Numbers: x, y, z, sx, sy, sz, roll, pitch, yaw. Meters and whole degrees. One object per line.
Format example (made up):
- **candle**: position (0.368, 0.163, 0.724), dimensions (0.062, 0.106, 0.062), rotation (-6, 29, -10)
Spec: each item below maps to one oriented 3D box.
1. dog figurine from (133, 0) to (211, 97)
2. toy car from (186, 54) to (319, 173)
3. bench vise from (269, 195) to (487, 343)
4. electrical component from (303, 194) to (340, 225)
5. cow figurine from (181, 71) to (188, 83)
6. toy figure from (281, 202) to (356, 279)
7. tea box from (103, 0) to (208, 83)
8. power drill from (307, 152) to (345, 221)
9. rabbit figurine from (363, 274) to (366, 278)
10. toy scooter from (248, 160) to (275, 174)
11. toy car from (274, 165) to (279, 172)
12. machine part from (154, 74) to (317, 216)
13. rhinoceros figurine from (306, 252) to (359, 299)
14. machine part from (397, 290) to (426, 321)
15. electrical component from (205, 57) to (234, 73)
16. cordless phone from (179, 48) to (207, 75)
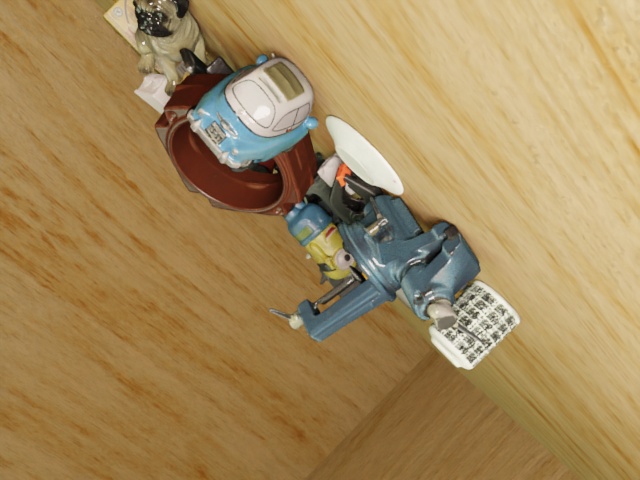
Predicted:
- **dog figurine**: position (-0.250, -0.347, 0.838), dimensions (0.172, 0.121, 0.190), rotation (40, 163, 20)
- **toy car**: position (-0.063, -0.151, 0.593), dimensions (0.109, 0.103, 0.162), rotation (51, -138, -2)
- **bench vise**: position (0.065, 0.055, 0.658), dimensions (0.128, 0.240, 0.224), rotation (41, -163, -50)
- **electrical component**: position (-0.001, -0.075, 1.129), dimensions (0.114, 0.058, 0.134), rotation (66, 173, -27)
- **cow figurine**: position (-0.199, -0.286, 1.001), dimensions (0.098, 0.068, 0.167), rotation (52, -168, 29)
- **toy figure**: position (0.000, -0.005, 1.026), dimensions (0.180, 0.082, 0.089), rotation (45, 165, -1)
- **tea box**: position (-0.304, -0.378, 0.997), dimensions (0.169, 0.098, 0.068), rotation (47, 176, -26)
- **power drill**: position (0.041, -0.052, 0.939), dimensions (0.207, 0.086, 0.232), rotation (50, 180, -22)
- **rabbit figurine**: position (0.083, 0.004, 1.197), dimensions (0.162, 0.122, 0.173), rotation (55, 171, 39)
- **toy scooter**: position (-0.083, -0.129, 0.972), dimensions (0.184, 0.135, 0.075), rotation (39, 145, -7)
- **toy car**: position (-0.073, -0.104, 1.130), dimensions (0.202, 0.053, 0.089), rotation (134, 114, -79)
- **machine part**: position (-0.117, -0.129, 0.767), dimensions (0.202, 0.087, 0.200), rotation (9, 144, 21)
- **rhinoceros figurine**: position (0.047, 0.072, 1.130), dimensions (0.190, 0.073, 0.112), rotation (56, 151, 3)
- **machine part**: position (0.166, 0.074, 1.047), dimensions (0.243, 0.079, 0.079), rotation (44, 178, 16)
- **electrical component**: position (-0.113, -0.217, 0.798), dimensions (0.119, 0.075, 0.048), rotation (49, 176, -29)
- **cordless phone**: position (-0.153, -0.215, 0.858), dimensions (0.146, 0.089, 0.184), rotation (66, -171, 20)
